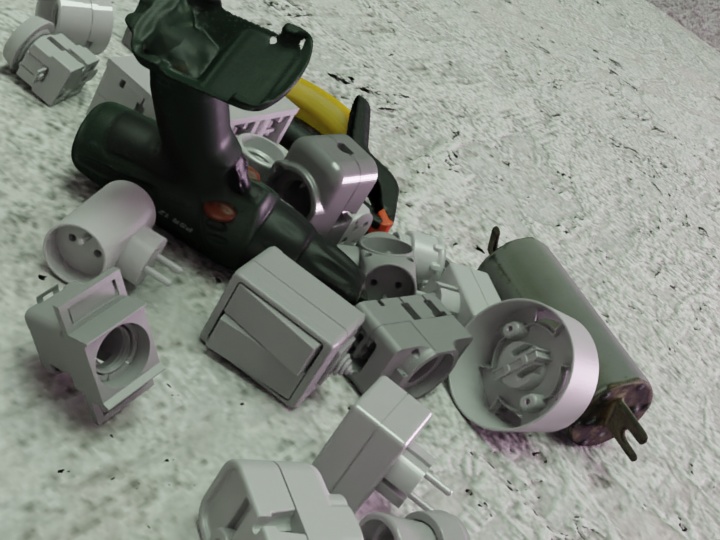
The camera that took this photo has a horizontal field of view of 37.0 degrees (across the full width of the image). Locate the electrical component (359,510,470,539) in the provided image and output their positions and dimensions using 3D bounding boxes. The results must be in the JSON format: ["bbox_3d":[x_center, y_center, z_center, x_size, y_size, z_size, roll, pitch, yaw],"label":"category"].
[{"bbox_3d":[0.030,0.160,0.613,0.055,0.045,0.045,8,37,-38],"label":"electrical component"}]

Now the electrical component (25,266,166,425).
[{"bbox_3d":[-0.148,0.039,0.594,0.064,0.081,0.042,18,41,35],"label":"electrical component"}]

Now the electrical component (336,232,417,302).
[{"bbox_3d":[0.000,0.000,0.826,0.079,0.044,0.077,6,19,-7],"label":"electrical component"}]

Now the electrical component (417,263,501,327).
[{"bbox_3d":[0.069,0.030,0.849,0.077,0.047,0.065,16,33,-28],"label":"electrical component"}]

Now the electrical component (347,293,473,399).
[{"bbox_3d":[0.032,0.056,0.769,0.089,0.050,0.055,-5,46,-48],"label":"electrical component"}]

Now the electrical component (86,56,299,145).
[{"bbox_3d":[-0.135,-0.125,0.872,0.089,0.061,0.150,41,30,15],"label":"electrical component"}]

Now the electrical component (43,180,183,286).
[{"bbox_3d":[-0.153,-0.015,0.701,0.079,0.044,0.077,32,29,-2],"label":"electrical component"}]

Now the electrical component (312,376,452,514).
[{"bbox_3d":[0.020,0.117,0.647,0.077,0.065,0.047,38,29,9],"label":"electrical component"}]

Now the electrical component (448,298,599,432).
[{"bbox_3d":[0.122,0.072,0.791,0.064,0.099,0.099,16,32,-39],"label":"electrical component"}]

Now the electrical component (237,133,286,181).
[{"bbox_3d":[-0.088,-0.073,0.844,0.045,0.055,0.045,24,30,-15],"label":"electrical component"}]

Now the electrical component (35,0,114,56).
[{"bbox_3d":[-0.242,-0.212,0.908,0.047,0.055,0.055,-2,43,-41],"label":"electrical component"}]

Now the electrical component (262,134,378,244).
[{"bbox_3d":[-0.038,-0.055,0.824,0.053,0.095,0.059,45,31,21],"label":"electrical component"}]

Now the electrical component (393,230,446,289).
[{"bbox_3d":[0.037,-0.012,0.888,0.062,0.048,0.048,15,33,-19],"label":"electrical component"}]

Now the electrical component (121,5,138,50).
[{"bbox_3d":[-0.178,-0.231,0.998,0.058,0.057,0.078,42,30,16],"label":"electrical component"}]

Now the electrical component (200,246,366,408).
[{"bbox_3d":[-0.047,0.042,0.700,0.096,0.061,0.061,37,30,7],"label":"electrical component"}]

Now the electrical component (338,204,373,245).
[{"bbox_3d":[-0.023,-0.049,0.883,0.055,0.045,0.045,44,31,19],"label":"electrical component"}]

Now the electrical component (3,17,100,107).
[{"bbox_3d":[-0.244,-0.164,0.842,0.055,0.048,0.066,40,28,-2],"label":"electrical component"}]

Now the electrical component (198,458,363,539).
[{"bbox_3d":[-0.038,0.147,0.556,0.059,0.053,0.095,10,36,-35],"label":"electrical component"}]
